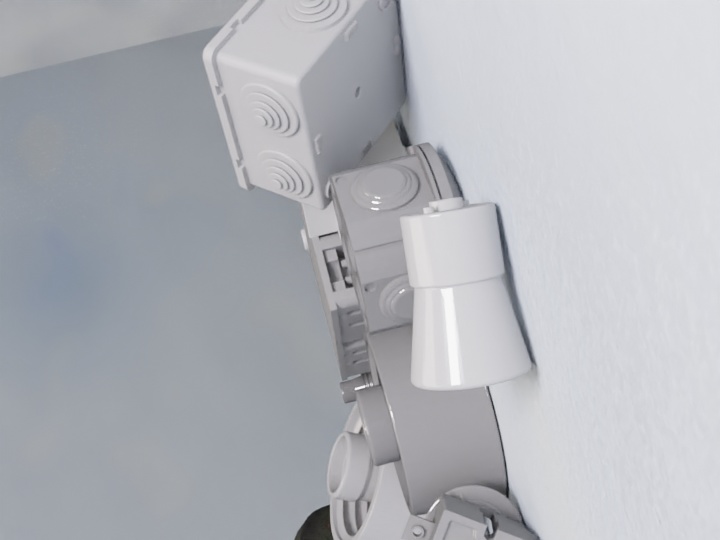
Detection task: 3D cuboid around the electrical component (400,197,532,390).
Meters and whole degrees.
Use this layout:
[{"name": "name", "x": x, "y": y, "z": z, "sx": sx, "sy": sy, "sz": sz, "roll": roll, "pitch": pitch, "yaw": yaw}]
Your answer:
[{"name": "electrical component", "x": 0.036, "y": 0.007, "z": 0.389, "sx": 0.044, "sy": 0.044, "sz": 0.065, "roll": -137, "pitch": 38, "yaw": -84}]

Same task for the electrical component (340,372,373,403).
[{"name": "electrical component", "x": 0.015, "y": 0.092, "z": 0.870, "sx": 0.043, "sy": 0.062, "sz": 0.043, "roll": 166, "pitch": 90, "yaw": -87}]

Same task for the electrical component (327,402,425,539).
[{"name": "electrical component", "x": 0.014, "y": 0.123, "z": 0.653, "sx": 0.108, "sy": 0.060, "sz": 0.108, "roll": -166, "pitch": 90, "yaw": -75}]

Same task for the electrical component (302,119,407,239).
[{"name": "electrical component", "x": -0.005, "y": -0.055, "z": 0.586, "sx": 0.042, "sy": 0.064, "sz": 0.081, "roll": 79, "pitch": 175, "yaw": -55}]

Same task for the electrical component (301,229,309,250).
[{"name": "electrical component", "x": -0.017, "y": -0.032, "z": 0.889, "sx": 0.048, "sy": 0.062, "sz": 0.048, "roll": 166, "pitch": 90, "yaw": -87}]

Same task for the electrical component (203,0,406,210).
[{"name": "electrical component", "x": -0.020, "y": -0.088, "z": 0.498, "sx": 0.099, "sy": 0.048, "sz": 0.099, "roll": -55, "pitch": -26, "yaw": -29}]

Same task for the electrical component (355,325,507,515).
[{"name": "electrical component", "x": 0.031, "y": 0.075, "z": 0.561, "sx": 0.108, "sy": 0.060, "sz": 0.108, "roll": 166, "pitch": 90, "yaw": -87}]

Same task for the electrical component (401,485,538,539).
[{"name": "electrical component", "x": 0.052, "y": 0.126, "z": 0.491, "sx": 0.055, "sy": 0.066, "sz": 0.048, "roll": -42, "pitch": -28, "yaw": -85}]

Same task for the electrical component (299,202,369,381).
[{"name": "electrical component", "x": 0.000, "y": 0.000, "z": 0.761, "sx": 0.186, "sy": 0.060, "sz": 0.105, "roll": 86, "pitch": 169, "yaw": -71}]

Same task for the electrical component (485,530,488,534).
[{"name": "electrical component", "x": 0.065, "y": 0.190, "z": 0.641, "sx": 0.040, "sy": 0.040, "sz": 0.078, "roll": 82, "pitch": 173, "yaw": -61}]

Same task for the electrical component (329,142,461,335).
[{"name": "electrical component", "x": 0.019, "y": -0.013, "z": 0.476, "sx": 0.080, "sy": 0.051, "sz": 0.080, "roll": 166, "pitch": 90, "yaw": -87}]
